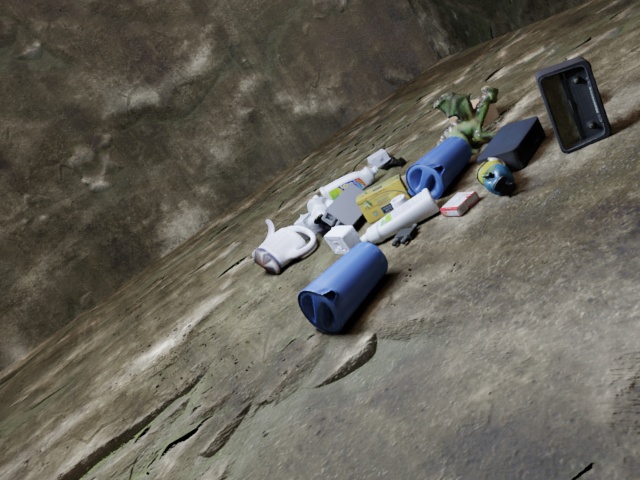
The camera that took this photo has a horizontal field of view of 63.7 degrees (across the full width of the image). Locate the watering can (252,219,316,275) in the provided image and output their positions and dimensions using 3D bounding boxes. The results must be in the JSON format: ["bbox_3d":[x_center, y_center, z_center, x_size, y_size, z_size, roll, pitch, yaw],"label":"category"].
[{"bbox_3d":[-0.162,0.016,1.933,0.227,0.102,0.349,-40,34,-26],"label":"watering can"}]

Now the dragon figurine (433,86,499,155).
[{"bbox_3d":[0.470,-0.400,1.806,0.411,0.239,0.124,-32,21,-3],"label":"dragon figurine"}]

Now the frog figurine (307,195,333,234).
[{"bbox_3d":[0.006,-0.098,1.948,0.138,0.121,0.161,-52,29,-2],"label":"frog figurine"}]
